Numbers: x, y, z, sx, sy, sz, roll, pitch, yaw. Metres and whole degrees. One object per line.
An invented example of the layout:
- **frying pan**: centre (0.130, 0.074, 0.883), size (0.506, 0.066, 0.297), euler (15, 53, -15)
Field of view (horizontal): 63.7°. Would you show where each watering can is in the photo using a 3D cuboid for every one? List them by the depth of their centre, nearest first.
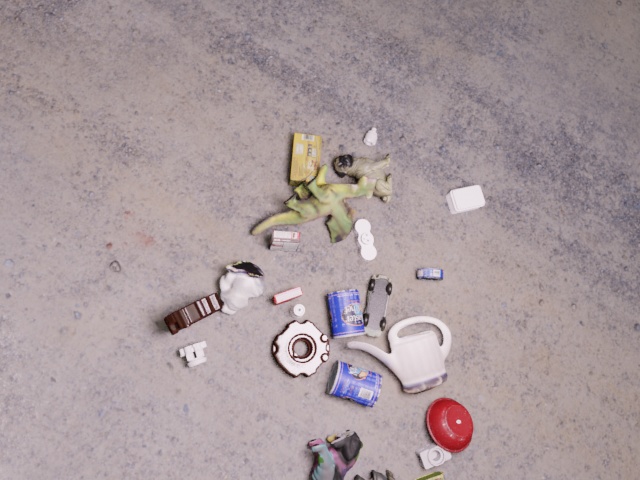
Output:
- **watering can**: centre (0.263, 0.364, 1.591), size (0.349, 0.103, 0.226), euler (-12, 79, -18)

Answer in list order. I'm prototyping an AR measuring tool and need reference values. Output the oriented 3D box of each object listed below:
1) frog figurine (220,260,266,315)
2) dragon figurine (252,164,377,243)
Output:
- **frog figurine**: centre (-0.242, 0.150, 1.584), size (0.137, 0.125, 0.157), euler (10, 111, -15)
- **dragon figurine**: centre (0.005, -0.083, 1.649), size (0.408, 0.124, 0.240), euler (-41, 108, 10)
